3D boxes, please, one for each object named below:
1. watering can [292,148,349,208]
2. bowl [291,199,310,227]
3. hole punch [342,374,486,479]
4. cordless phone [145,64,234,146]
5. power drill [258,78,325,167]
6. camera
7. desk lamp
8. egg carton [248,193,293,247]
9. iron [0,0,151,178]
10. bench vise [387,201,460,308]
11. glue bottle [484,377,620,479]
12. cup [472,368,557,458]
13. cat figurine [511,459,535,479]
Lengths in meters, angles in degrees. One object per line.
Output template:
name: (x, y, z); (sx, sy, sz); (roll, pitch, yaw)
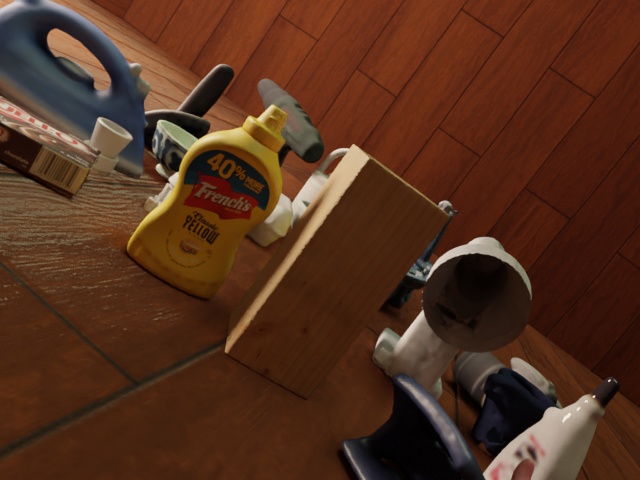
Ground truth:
watering can: (0.017, -0.101, 1.171); (0.101, 0.194, 0.172); (31, 11, -27)
bowl: (0.009, 0.004, 1.006); (0.167, 0.074, 0.167); (35, 10, -7)
hole punch: (0.088, 0.171, 0.451); (0.101, 0.091, 0.108); (29, 12, -37)
cordless phone: (-0.227, -0.234, 0.978); (0.094, 0.185, 0.148); (37, 10, 5)
power drill: (-0.103, -0.201, 1.182); (0.229, 0.208, 0.076); (42, 11, 29)
camera: (0.275, 0.218, 0.842); (0.144, 0.100, 0.136); (26, 14, -46)
desk lamp: (0.163, 0.091, 0.718); (0.118, 0.213, 0.203); (37, 10, 4)
egg carton: (-0.096, -0.049, 0.905); (0.107, 0.069, 0.150); (34, 10, -14)
iron: (-0.305, -0.208, 0.726); (0.259, 0.141, 0.118); (34, 10, -11)
bench vise: (0.170, 0.019, 1.058); (0.121, 0.219, 0.207); (36, 10, 1)
glue bottle: (0.231, 0.201, 0.559); (0.037, 0.173, 0.078); (33, 10, -17)
cup: (0.224, 0.215, 0.699); (0.118, 0.095, 0.091); (31, 11, -29)
cat figurine: (0.172, 0.221, 0.428); (0.067, 0.117, 0.127); (33, 10, -20)
